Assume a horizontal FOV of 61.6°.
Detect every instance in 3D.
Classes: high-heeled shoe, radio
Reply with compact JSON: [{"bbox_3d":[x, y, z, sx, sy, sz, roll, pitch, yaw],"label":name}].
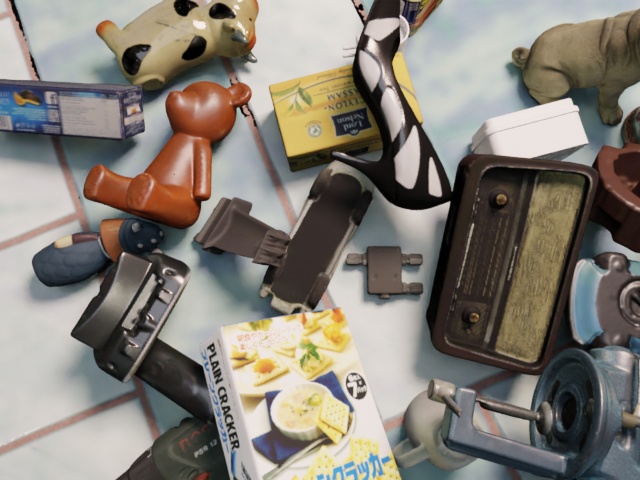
[{"bbox_3d":[0.101,-0.160,0.594,0.145,0.086,0.248,16,86,-1],"label":"high-heeled shoe"},{"bbox_3d":[0.201,0.020,0.590,0.131,0.073,0.229,11,100,4],"label":"radio"}]

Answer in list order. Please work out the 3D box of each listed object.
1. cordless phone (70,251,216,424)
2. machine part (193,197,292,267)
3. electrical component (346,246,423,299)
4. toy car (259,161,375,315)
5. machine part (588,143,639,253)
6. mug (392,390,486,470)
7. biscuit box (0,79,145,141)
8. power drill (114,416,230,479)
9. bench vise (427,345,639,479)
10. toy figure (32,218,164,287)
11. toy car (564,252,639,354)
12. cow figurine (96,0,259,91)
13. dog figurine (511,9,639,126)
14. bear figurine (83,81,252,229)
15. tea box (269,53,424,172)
[{"bbox_3d":[-0.161,0.104,0.595,0.184,0.088,0.146,27,81,17],"label":"cordless phone"},{"bbox_3d":[-0.092,-0.008,0.629,0.139,0.039,0.084,26,72,43],"label":"machine part"},{"bbox_3d":[0.078,0.039,0.651,0.094,0.021,0.063,2,80,1],"label":"electrical component"},{"bbox_3d":[-0.001,-0.002,0.645,0.073,0.056,0.201,28,82,0],"label":"toy car"},{"bbox_3d":[0.382,-0.040,0.599,0.179,0.056,0.179,7,41,-6],"label":"machine part"},{"bbox_3d":[0.126,0.208,0.575,0.110,0.107,0.081,-24,78,-5],"label":"mug"},{"bbox_3d":[-0.323,-0.162,0.661,0.203,0.063,0.059,6,113,8],"label":"biscuit box"},{"bbox_3d":[-0.100,0.285,0.587,0.232,0.086,0.207,-43,74,-9],"label":"power drill"},{"bbox_3d":[0.210,0.192,0.489,0.241,0.129,0.223,17,80,-2],"label":"bench vise"},{"bbox_3d":[-0.263,0.009,0.644,0.154,0.064,0.058,-21,74,-2],"label":"toy figure"},{"bbox_3d":[0.340,0.074,0.596,0.162,0.103,0.109,5,82,-1],"label":"toy car"},{"bbox_3d":[-0.165,-0.258,0.682,0.195,0.085,0.127,-32,81,-2],"label":"cow figurine"},{"bbox_3d":[0.327,-0.226,0.611,0.172,0.190,0.121,5,79,4],"label":"dog figurine"},{"bbox_3d":[-0.169,-0.115,0.635,0.120,0.132,0.195,16,86,32],"label":"bear figurine"},{"bbox_3d":[0.031,-0.156,0.667,0.170,0.068,0.098,-16,80,-3],"label":"tea box"}]
